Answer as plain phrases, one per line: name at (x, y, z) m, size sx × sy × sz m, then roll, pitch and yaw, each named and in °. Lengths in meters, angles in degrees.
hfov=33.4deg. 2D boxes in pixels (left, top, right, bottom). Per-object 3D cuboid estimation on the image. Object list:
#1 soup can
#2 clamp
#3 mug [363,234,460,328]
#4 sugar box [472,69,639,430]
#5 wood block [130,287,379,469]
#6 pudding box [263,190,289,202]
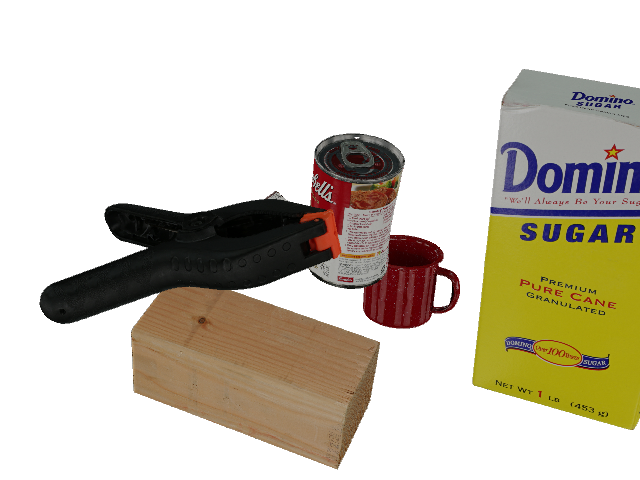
soup can at (0.025, -0.022, 0.825) m, size 0.068 × 0.102 × 0.068 m, roll 4°, pitch 36°, yaw -3°
clamp at (-0.077, 0.010, 0.623) m, size 0.172 × 0.039 × 0.120 m, roll -4°, pitch 34°, yaw 24°
mug at (0.103, 0.051, 1.224) m, size 0.117 × 0.081 × 0.093 m, roll 11°, pitch 25°, yaw 17°
sugar box at (0.132, 0.008, 0.544) m, size 0.093 × 0.176 × 0.048 m, roll 13°, pitch 37°, yaw 21°
wood block at (-0.060, 0.117, 0.980) m, size 0.206 × 0.090 × 0.090 m, roll 18°, pitch 43°, yaw 14°
pudding box at (-0.084, -0.001, 1.298) m, size 0.039 × 0.090 × 0.113 m, roll 34°, pitch 31°, yaw 7°
